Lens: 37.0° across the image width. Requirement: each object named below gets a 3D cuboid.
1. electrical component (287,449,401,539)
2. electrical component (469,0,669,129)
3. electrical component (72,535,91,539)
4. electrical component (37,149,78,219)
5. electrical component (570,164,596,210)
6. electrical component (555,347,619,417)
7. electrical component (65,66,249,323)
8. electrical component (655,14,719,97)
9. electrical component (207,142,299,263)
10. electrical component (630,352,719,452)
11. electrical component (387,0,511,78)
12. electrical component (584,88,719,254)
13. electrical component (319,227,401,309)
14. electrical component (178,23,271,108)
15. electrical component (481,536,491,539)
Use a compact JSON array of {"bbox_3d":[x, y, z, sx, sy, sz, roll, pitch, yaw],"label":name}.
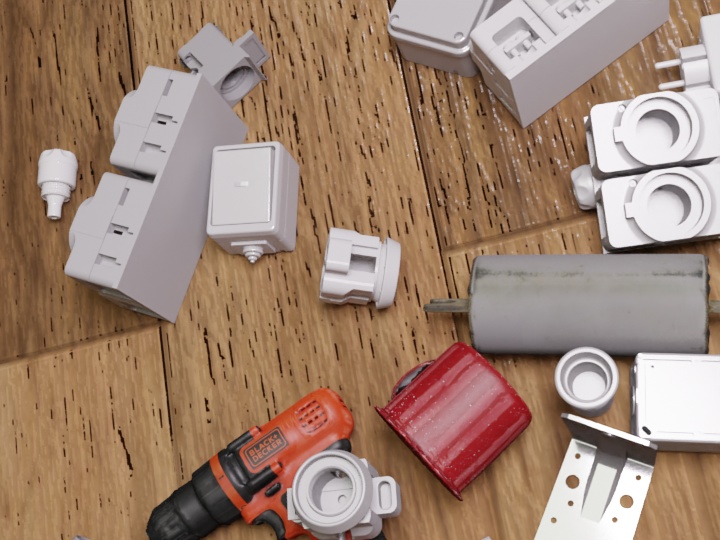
[{"bbox_3d":[-0.015,0.158,0.753,0.078,0.057,0.058,-8,66,11],"label":"electrical component"},{"bbox_3d":[0.167,-0.197,0.858,0.150,0.089,0.061,-37,67,2],"label":"electrical component"},{"bbox_3d":[-0.190,0.246,0.813,0.099,0.099,0.064,25,75,22],"label":"electrical component"},{"bbox_3d":[-0.275,-0.076,0.973,0.035,0.035,0.061,-4,73,14],"label":"electrical component"},{"bbox_3d":[0.197,-0.070,0.838,0.061,0.035,0.035,-16,69,8],"label":"electrical component"},{"bbox_3d":[0.166,0.084,0.779,0.044,0.065,0.044,-5,71,14],"label":"electrical component"},{"bbox_3d":[-0.170,-0.063,0.900,0.060,0.105,0.186,15,77,20],"label":"electrical component"},{"bbox_3d":[0.271,-0.158,0.838,0.077,0.047,0.065,-9,71,13],"label":"electrical component"},{"bbox_3d":[-0.090,-0.055,0.899,0.062,0.061,0.096,-3,72,15],"label":"electrical component"},{"bbox_3d":[0.241,0.096,0.761,0.096,0.061,0.061,1,73,9],"label":"electrical component"},{"bbox_3d":[0.080,-0.231,0.911,0.078,0.057,0.113,20,79,21],"label":"electrical component"},{"bbox_3d":[0.266,-0.078,0.781,0.186,0.060,0.105,-8,86,6],"label":"electrical component"},{"bbox_3d":[0.000,0.000,0.852,0.057,0.078,0.058,8,74,-4],"label":"electrical component"},{"bbox_3d":[-0.125,-0.183,0.961,0.081,0.042,0.064,-43,65,-2],"label":"electrical component"},{"bbox_3d":[0.081,0.218,0.775,0.046,0.040,0.040,-29,67,-2],"label":"electrical component"}]
